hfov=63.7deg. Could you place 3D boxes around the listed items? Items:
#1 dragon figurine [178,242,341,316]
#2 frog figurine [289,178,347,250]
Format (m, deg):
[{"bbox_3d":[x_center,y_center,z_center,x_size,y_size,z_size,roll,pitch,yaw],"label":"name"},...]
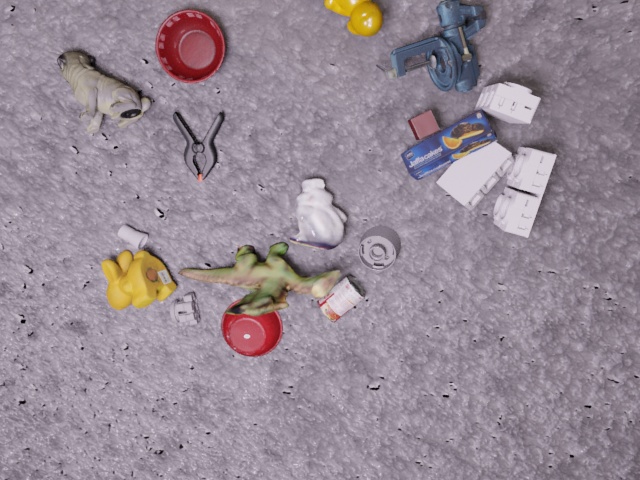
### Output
[{"bbox_3d":[-0.154,0.101,1.179,0.410,0.246,0.121,-7,106,4],"label":"dragon figurine"},{"bbox_3d":[0.004,-0.060,1.200,0.137,0.123,0.159,10,94,-31],"label":"frog figurine"}]
